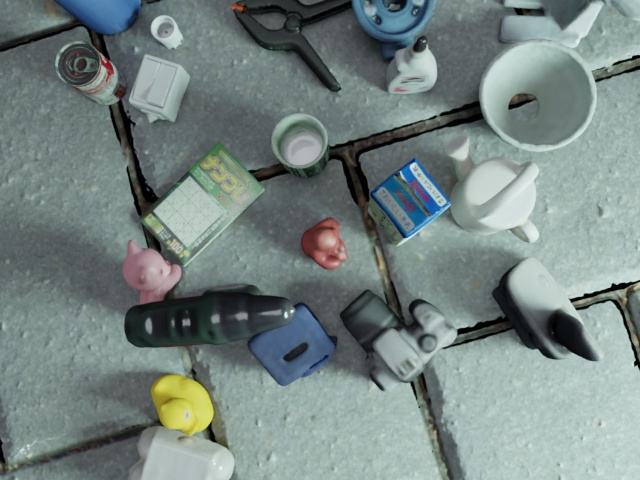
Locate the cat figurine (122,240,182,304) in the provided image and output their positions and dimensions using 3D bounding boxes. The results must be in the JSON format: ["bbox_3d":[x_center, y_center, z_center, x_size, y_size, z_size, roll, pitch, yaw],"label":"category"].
[{"bbox_3d":[-0.256,0.066,0.850,0.067,0.118,0.128,4,87,4],"label":"cat figurine"}]

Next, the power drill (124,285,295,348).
[{"bbox_3d":[-0.139,0.104,0.797,0.229,0.208,0.076,-8,86,3],"label":"power drill"}]

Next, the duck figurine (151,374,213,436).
[{"bbox_3d":[-0.214,0.250,0.854,0.104,0.086,0.077,42,90,5],"label":"duck figurine"}]

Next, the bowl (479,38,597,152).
[{"bbox_3d":[0.316,-0.208,0.858,0.167,0.075,0.167,0,87,3],"label":"bowl"}]

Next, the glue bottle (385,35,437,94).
[{"bbox_3d":[0.135,-0.253,0.820,0.078,0.173,0.037,-7,86,3],"label":"glue bottle"}]

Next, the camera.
[{"bbox_3d":[0.106,0.130,0.836,0.143,0.101,0.137,-42,85,0],"label":"camera"}]

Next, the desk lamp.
[{"bbox_3d":[0.377,-0.350,0.793,0.203,0.213,0.118,4,87,3],"label":"desk lamp"}]

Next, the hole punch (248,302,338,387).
[{"bbox_3d":[-0.038,0.155,0.847,0.108,0.091,0.101,-36,85,1],"label":"hole punch"}]

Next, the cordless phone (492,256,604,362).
[{"bbox_3d":[0.320,0.096,0.785,0.094,0.185,0.147,-37,85,1],"label":"cordless phone"}]

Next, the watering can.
[{"bbox_3d":[0.238,-0.067,0.794,0.173,0.194,0.101,27,89,4],"label":"watering can"}]

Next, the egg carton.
[{"bbox_3d":[-0.207,0.344,0.856,0.150,0.069,0.107,15,88,4],"label":"egg carton"}]

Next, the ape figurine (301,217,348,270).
[{"bbox_3d":[0.008,0.003,0.853,0.076,0.092,0.078,17,88,4],"label":"ape figurine"}]

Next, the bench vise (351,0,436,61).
[{"bbox_3d":[0.086,-0.381,0.807,0.121,0.220,0.207,-30,86,1],"label":"bench vise"}]
